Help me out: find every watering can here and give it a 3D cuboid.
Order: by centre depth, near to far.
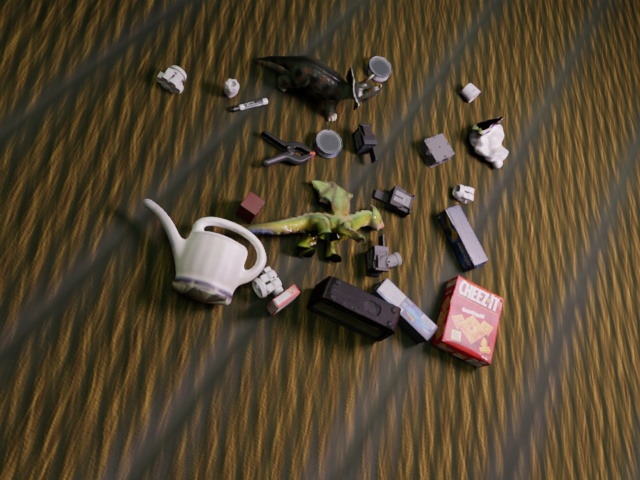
[{"bbox_3d":[-0.312,0.036,1.309,0.347,0.102,0.229,20,65,-11],"label":"watering can"}]

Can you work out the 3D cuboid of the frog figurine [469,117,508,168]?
[{"bbox_3d":[0.589,-0.330,1.784,0.140,0.123,0.156,-45,124,-35],"label":"frog figurine"}]

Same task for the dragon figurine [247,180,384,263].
[{"bbox_3d":[0.005,-0.075,1.485,0.409,0.119,0.249,14,48,-15],"label":"dragon figurine"}]
